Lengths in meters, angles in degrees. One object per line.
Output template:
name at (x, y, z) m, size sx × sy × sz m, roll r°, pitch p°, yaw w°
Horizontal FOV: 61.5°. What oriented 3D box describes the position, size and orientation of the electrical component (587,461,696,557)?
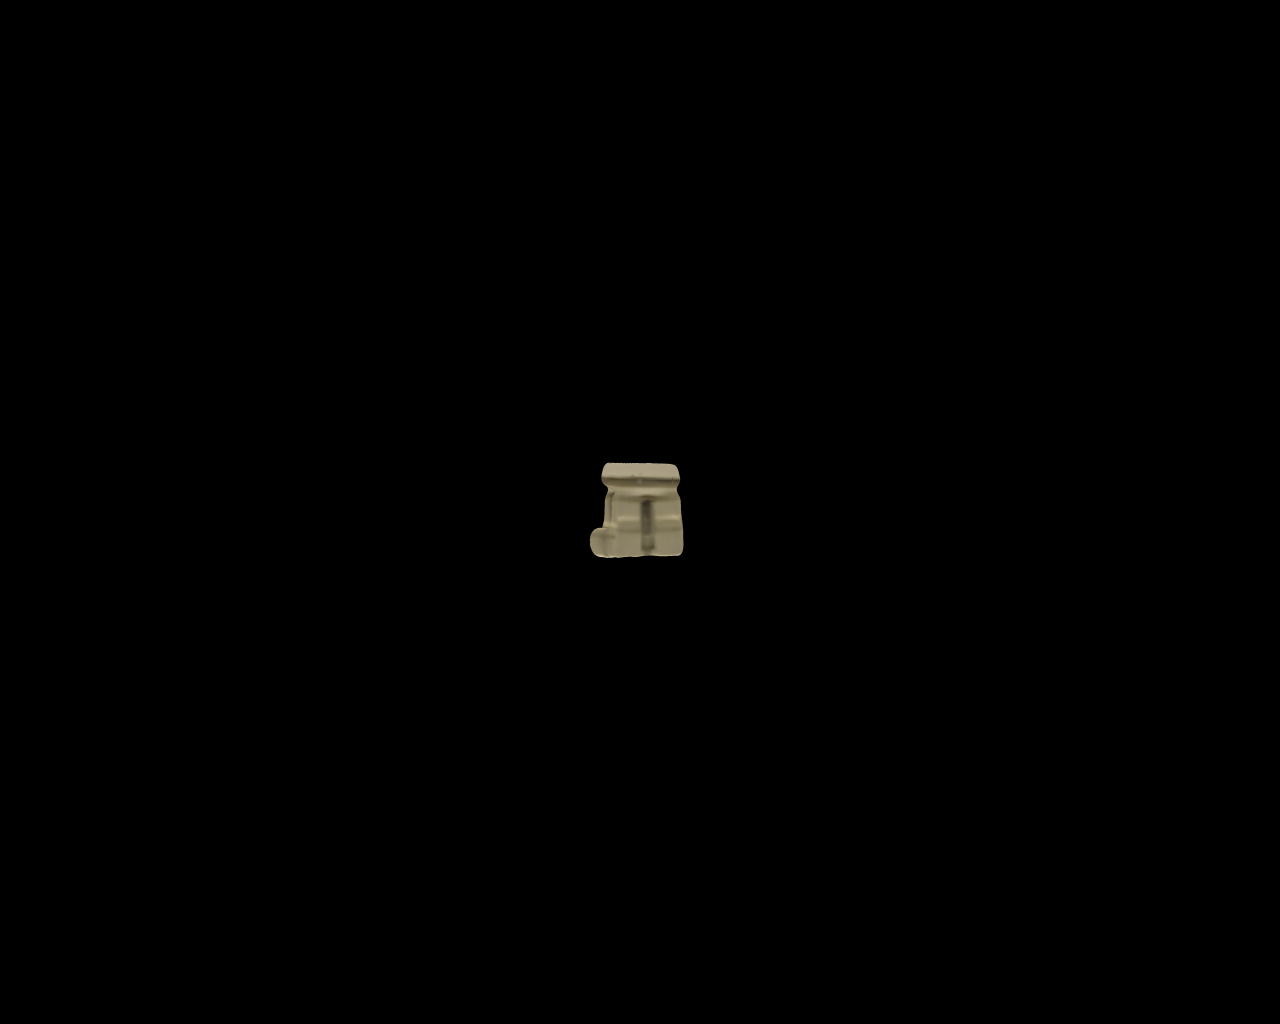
electrical component at (0.001, -0.003, 0.650) m, size 0.066 × 0.055 × 0.048 m, roll -1°, pitch 4°, yaw -15°
